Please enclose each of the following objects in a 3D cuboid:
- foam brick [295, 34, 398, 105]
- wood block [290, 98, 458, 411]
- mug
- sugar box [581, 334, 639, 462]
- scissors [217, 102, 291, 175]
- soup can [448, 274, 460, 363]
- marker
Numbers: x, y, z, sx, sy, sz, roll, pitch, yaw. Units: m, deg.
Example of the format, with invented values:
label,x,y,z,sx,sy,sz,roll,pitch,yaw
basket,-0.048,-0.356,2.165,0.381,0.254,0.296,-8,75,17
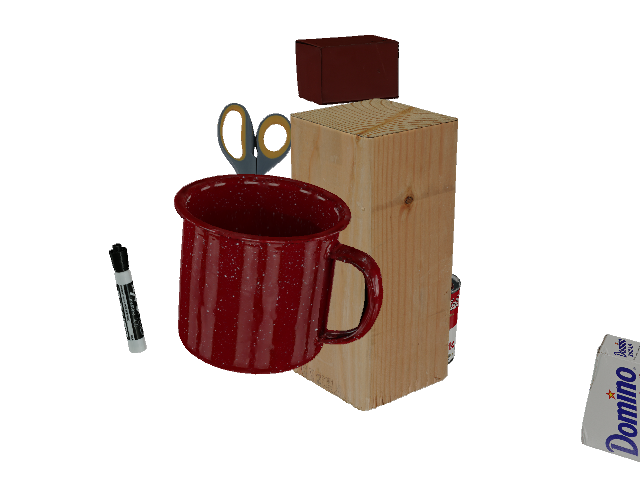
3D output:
label,x,y,z,sx,sy,sz,roll,pitch,yaw
foam brick,0.024,-0.150,0.934,0.078,0.051,0.053,-8,20,-23
wood block,0.039,0.008,0.797,0.090,0.206,0.090,-15,25,-36
mug,-0.023,0.021,0.568,0.117,0.081,0.093,13,24,16
sugar box,0.307,0.146,0.867,0.176,0.093,0.048,13,25,20
scissors,-0.065,-0.061,1.208,0.096,0.202,0.016,-11,-8,-13
soup can,0.132,0.095,1.296,0.068,0.102,0.068,1,24,-1
marker,-0.205,0.061,1.135,0.020,0.121,0.020,-8,18,2
